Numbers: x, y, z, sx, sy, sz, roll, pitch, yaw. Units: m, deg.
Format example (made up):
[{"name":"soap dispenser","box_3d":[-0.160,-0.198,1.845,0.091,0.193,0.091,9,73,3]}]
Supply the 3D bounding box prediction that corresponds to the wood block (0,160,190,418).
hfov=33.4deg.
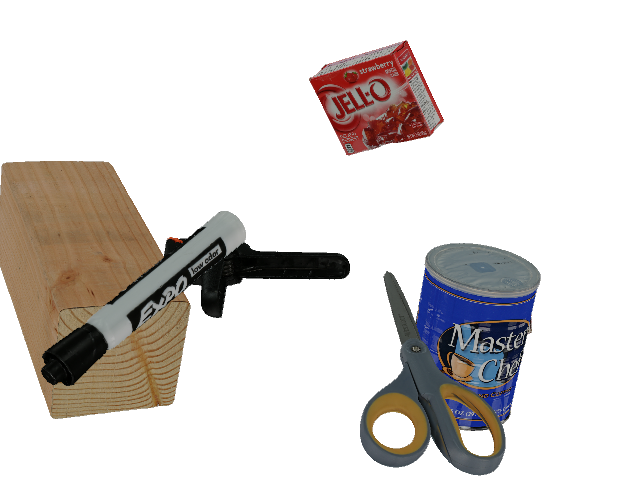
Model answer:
[{"name":"wood block","box_3d":[-0.175,0.027,0.790,0.090,0.091,0.206,-2,32,-27]}]

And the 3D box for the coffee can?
[{"name":"coffee can","box_3d":[0.136,0.086,0.972,0.103,0.140,0.103,6,23,-3]}]

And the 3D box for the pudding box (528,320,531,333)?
[{"name":"pudding box","box_3d":[0.232,0.115,1.527,0.113,0.039,0.090,-15,20,-16]}]

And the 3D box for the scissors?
[{"name":"scissors","box_3d":[0.048,0.083,0.700,0.096,0.016,0.202,-9,35,-21]}]

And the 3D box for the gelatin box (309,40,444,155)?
[{"name":"gelatin box","box_3d":[0.044,-0.112,0.854,0.089,0.073,0.030,-9,27,40]}]

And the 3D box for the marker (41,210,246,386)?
[{"name":"marker","box_3d":[-0.079,0.025,0.485,0.020,0.020,0.120,0,32,45]}]

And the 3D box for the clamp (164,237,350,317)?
[{"name":"clamp","box_3d":[-0.099,0.029,1.053,0.210,0.036,0.164,11,21,43]}]
